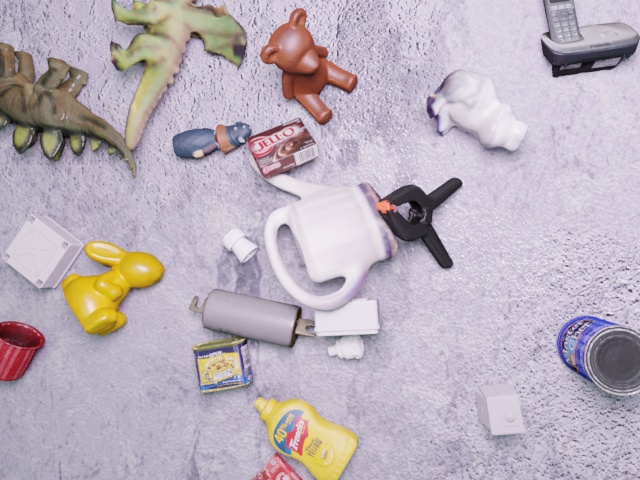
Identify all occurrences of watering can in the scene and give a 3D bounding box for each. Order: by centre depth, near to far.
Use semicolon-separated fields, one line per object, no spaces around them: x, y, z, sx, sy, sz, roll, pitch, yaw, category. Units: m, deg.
0.003;-0.046;0.916;0.225;0.354;0.102;-17;-28;-6;watering can

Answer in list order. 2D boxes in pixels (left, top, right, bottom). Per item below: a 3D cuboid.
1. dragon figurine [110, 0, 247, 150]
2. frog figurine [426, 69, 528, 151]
-0.263;-0.379;0.998;0.243;0.412;0.122;-4;-4;0;dragon figurine
0.278;-0.222;0.881;0.160;0.125;0.134;16;-30;27;frog figurine
